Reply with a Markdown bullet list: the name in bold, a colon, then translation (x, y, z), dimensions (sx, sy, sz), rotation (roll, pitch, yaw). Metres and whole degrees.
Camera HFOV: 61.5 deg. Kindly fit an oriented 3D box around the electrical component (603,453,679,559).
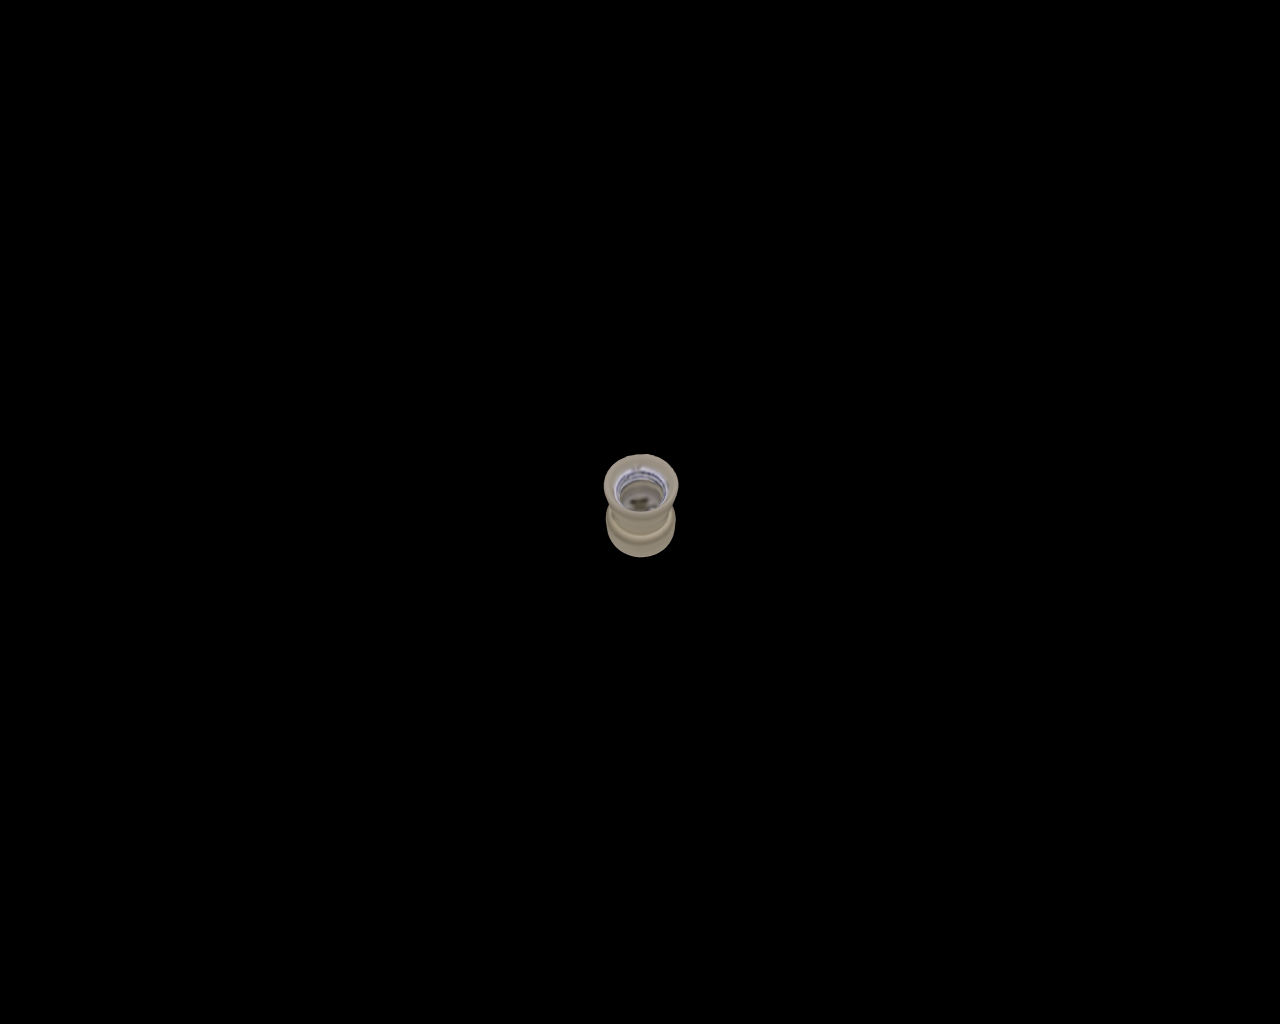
- **electrical component**: translation (0.001, -0.003, 0.650), dimensions (0.045, 0.045, 0.055), rotation (0, -33, 0)
